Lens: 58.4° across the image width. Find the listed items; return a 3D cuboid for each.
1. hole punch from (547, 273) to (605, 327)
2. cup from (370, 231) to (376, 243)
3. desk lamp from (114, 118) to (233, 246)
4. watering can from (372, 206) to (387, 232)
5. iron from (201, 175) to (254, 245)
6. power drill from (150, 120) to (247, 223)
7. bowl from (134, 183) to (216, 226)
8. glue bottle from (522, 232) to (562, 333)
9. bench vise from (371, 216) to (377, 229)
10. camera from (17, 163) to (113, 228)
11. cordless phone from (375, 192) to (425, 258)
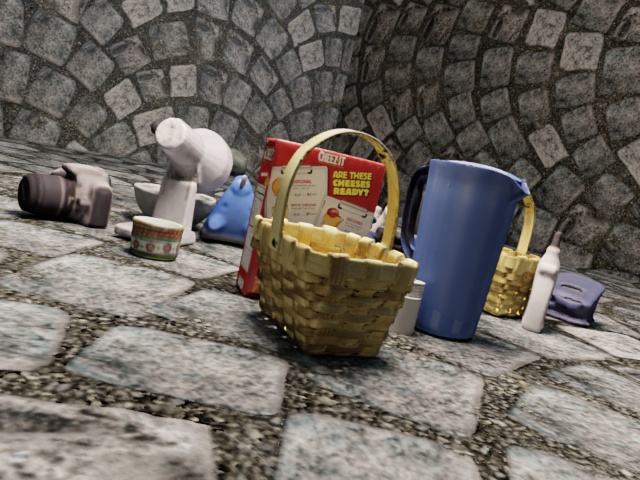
[{"bbox_3d":[0.508,0.117,1.158,0.108,0.091,0.101,19,10,38],"label":"hole punch"},{"bbox_3d":[0.057,0.025,1.046,0.092,0.095,0.117,8,9,-33],"label":"cup"},{"bbox_3d":[-0.249,-0.104,1.018,0.117,0.213,0.203,14,8,10],"label":"desk lamp"},{"bbox_3d":[0.121,-0.077,1.529,0.172,0.194,0.101,15,8,18],"label":"watering can"},{"bbox_3d":[-0.174,-0.072,1.189,0.119,0.141,0.258,11,8,-12],"label":"iron"},{"bbox_3d":[-0.291,-0.152,1.324,0.230,0.208,0.075,11,8,-15],"label":"power drill"},{"bbox_3d":[-0.301,-0.064,1.171,0.167,0.075,0.167,13,7,-1],"label":"bowl"},{"bbox_3d":[0.386,0.069,0.982,0.037,0.173,0.078,16,8,20],"label":"glue bottle"},{"bbox_3d":[0.081,-0.078,1.375,0.121,0.220,0.207,14,8,7],"label":"bench vise"},{"bbox_3d":[-0.445,-0.087,0.990,0.142,0.101,0.137,20,10,43],"label":"camera"},{"bbox_3d":[0.206,-0.027,1.340,0.147,0.185,0.094,18,9,34],"label":"cordless phone"}]
